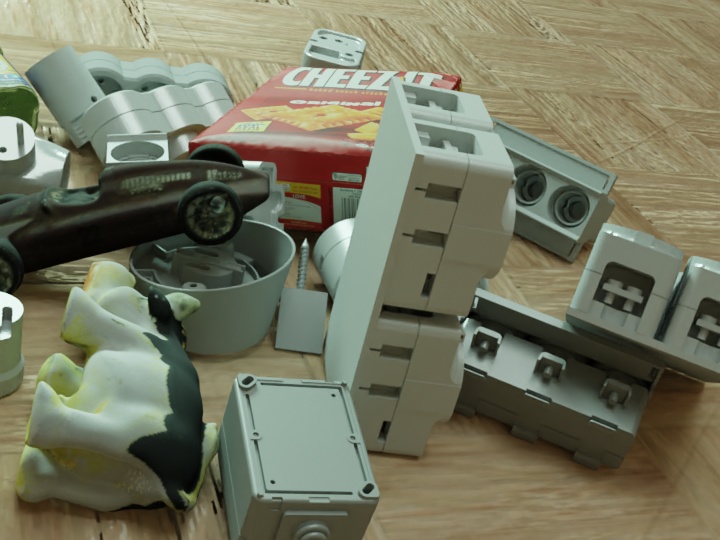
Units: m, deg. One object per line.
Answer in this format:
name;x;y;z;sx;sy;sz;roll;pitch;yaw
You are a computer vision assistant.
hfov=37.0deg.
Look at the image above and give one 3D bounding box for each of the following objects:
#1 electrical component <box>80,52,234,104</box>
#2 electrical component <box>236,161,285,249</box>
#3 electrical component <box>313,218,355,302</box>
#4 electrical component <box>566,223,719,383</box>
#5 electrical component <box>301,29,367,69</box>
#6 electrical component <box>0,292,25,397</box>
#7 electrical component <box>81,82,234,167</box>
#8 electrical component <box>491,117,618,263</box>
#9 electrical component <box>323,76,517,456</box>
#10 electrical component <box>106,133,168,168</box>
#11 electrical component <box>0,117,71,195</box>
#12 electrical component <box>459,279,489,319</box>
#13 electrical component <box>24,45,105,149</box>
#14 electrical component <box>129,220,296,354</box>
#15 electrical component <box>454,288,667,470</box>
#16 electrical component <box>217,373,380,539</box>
electrical component;-0.183;-0.159;0.930;0.138;0.052;0.073;3;31;-20
electrical component;-0.090;-0.037;0.744;0.057;0.078;0.058;5;5;23
electrical component;0.000;0.000;0.736;0.055;0.055;0.047;3;35;-21
electrical component;0.192;0.024;0.686;0.105;0.060;0.186;22;-1;12
electrical component;-0.029;-0.190;1.050;0.054;0.059;0.095;14;29;-1
electrical component;-0.201;0.040;0.580;0.040;0.046;0.040;11;29;-6
electrical component;-0.145;-0.101;0.849;0.138;0.052;0.073;-19;75;-49
electrical component;0.150;-0.068;0.912;0.121;0.078;0.063;30;11;26
electrical component;0.031;0.001;0.611;0.060;0.186;0.105;9;29;-11
electrical component;-0.154;-0.057;0.753;0.042;0.063;0.081;-4;32;-9
electrical component;-0.242;-0.078;0.738;0.077;0.079;0.043;10;57;-9
electrical component;0.059;0.006;0.762;0.066;0.048;0.055;-3;26;-30
electrical component;-0.224;-0.132;0.854;0.081;0.043;0.043;57;30;-10
electrical component;-0.094;0.006;0.670;0.099;0.064;0.099;11;29;-6
electrical component;0.113;0.067;0.657;0.121;0.078;0.063;22;51;12
electrical component;-0.033;0.106;0.533;0.062;0.061;0.096;5;37;-19
